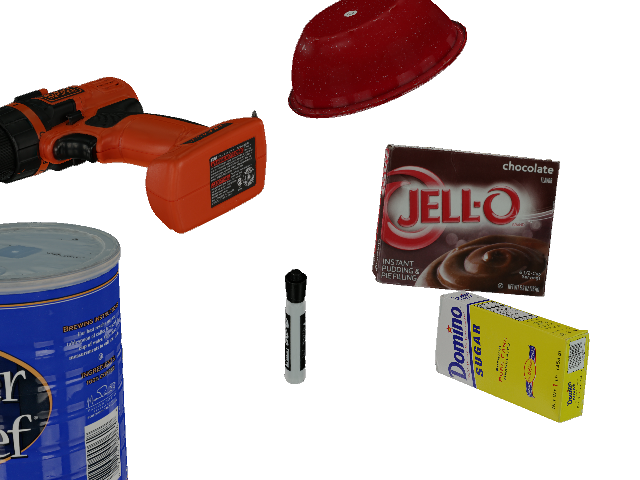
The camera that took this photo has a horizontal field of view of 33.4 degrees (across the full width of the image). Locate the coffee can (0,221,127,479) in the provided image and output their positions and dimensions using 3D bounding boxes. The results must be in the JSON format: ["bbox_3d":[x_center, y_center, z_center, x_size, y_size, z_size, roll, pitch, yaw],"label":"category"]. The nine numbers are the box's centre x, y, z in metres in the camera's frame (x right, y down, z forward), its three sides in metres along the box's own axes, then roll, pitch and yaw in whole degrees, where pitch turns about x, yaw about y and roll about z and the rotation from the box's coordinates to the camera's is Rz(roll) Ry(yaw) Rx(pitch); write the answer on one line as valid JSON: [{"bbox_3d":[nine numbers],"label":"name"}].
[{"bbox_3d":[-0.152,0.071,0.547,0.103,0.140,0.103,0,16,0],"label":"coffee can"}]

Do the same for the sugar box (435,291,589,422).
[{"bbox_3d":[0.199,0.120,1.136,0.048,0.093,0.177,-9,17,-41],"label":"sugar box"}]

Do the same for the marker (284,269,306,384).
[{"bbox_3d":[-0.022,0.076,0.935,0.020,0.121,0.020,1,36,-1],"label":"marker"}]

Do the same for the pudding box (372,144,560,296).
[{"bbox_3d":[0.095,-0.014,0.702,0.113,0.090,0.039,5,10,-1],"label":"pudding box"}]

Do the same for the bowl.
[{"bbox_3d":[0.037,-0.167,0.890,0.162,0.055,0.162,-20,28,11],"label":"bowl"}]

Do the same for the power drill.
[{"bbox_3d":[-0.145,-0.059,0.719,0.188,0.057,0.184,18,32,30],"label":"power drill"}]
